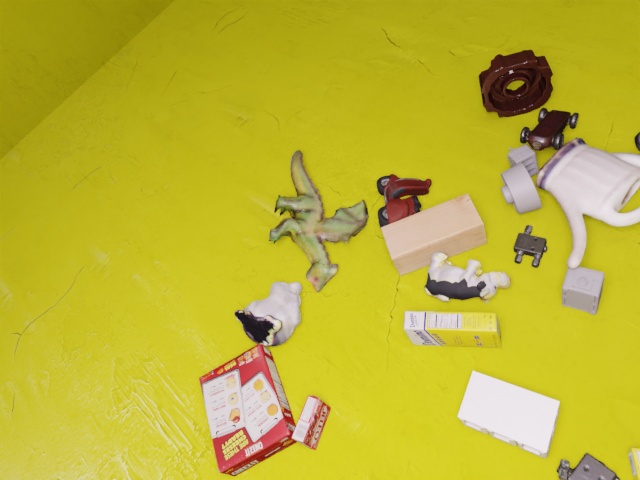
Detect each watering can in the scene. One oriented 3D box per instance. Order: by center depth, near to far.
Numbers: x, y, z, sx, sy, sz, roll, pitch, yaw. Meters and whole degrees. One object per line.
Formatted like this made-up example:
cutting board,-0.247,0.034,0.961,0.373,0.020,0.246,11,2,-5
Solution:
watering can,0.544,-0.093,1.052,0.351,0.101,0.228,-34,50,-19

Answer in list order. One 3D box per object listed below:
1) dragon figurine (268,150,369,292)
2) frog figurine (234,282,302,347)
dragon figurine,0.004,-0.066,1.320,0.243,0.119,0.419,7,61,9
frog figurine,-0.105,0.167,1.205,0.137,0.121,0.162,-8,19,29
